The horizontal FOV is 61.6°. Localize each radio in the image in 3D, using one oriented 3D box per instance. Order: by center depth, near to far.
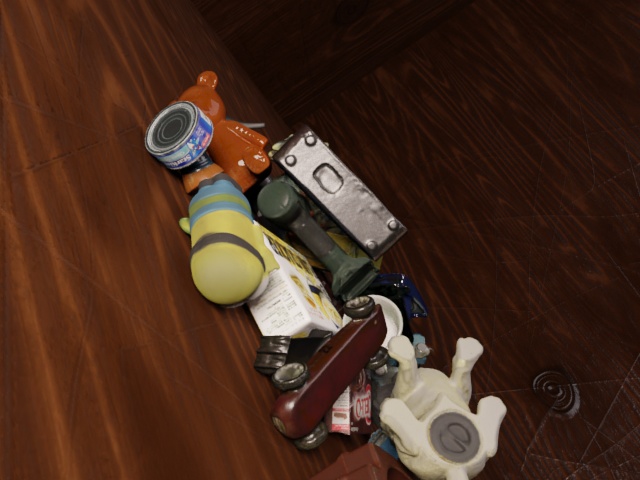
[{"bbox_3d":[0.028,-0.070,0.822,0.229,0.073,0.131,44,1,-3],"label":"radio"}]

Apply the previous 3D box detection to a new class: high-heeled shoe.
[{"bbox_3d":[-0.156,-0.108,0.959,0.086,0.145,0.248,-114,-163,-66],"label":"high-heeled shoe"}]

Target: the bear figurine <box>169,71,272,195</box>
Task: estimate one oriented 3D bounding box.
[{"bbox_3d":[-0.161,-0.160,0.825,0.195,0.120,0.132,55,11,-4],"label":"bear figurine"}]

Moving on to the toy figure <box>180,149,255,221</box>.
[{"bbox_3d":[-0.148,-0.067,0.738,0.154,0.058,0.064,55,10,-3],"label":"toy figure"}]

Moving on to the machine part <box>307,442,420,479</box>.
[{"bbox_3d":[0.073,0.305,0.484,0.200,0.087,0.202,49,12,-44],"label":"machine part"}]

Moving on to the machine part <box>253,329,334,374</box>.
[{"bbox_3d":[-0.023,0.136,0.622,0.039,0.084,0.138,25,-4,33],"label":"machine part"}]

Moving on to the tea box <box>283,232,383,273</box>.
[{"bbox_3d":[0.019,0.025,0.981,0.098,0.068,0.170,19,-4,-44],"label":"tea box"}]

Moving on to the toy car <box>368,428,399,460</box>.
[{"bbox_3d":[0.116,0.311,0.746,0.161,0.109,0.103,43,-12,-15],"label":"toy car"}]

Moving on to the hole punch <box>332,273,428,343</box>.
[{"bbox_3d":[0.107,0.105,0.886,0.092,0.142,0.115,-37,113,-50],"label":"hole punch"}]

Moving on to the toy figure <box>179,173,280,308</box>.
[{"bbox_3d":[-0.113,-0.003,0.612,0.089,0.082,0.180,24,36,-41],"label":"toy figure"}]

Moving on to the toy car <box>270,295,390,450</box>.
[{"bbox_3d":[0.015,0.139,0.599,0.202,0.053,0.089,-40,117,-45],"label":"toy car"}]

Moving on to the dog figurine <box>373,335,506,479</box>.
[{"bbox_3d":[0.116,0.215,0.592,0.190,0.121,0.172,95,7,-47],"label":"dog figurine"}]

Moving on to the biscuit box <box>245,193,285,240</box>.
[{"bbox_3d":[-0.111,-0.088,1.059,0.202,0.063,0.059,54,7,-29],"label":"biscuit box"}]

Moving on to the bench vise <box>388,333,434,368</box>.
[{"bbox_3d":[0.162,0.245,0.993,0.240,0.129,0.224,95,5,-45],"label":"bench vise"}]

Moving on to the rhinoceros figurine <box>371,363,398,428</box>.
[{"bbox_3d":[0.089,0.226,0.841,0.190,0.112,0.073,51,2,19],"label":"rhinoceros figurine"}]

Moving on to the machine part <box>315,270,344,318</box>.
[{"bbox_3d":[0.036,0.140,1.006,0.179,0.056,0.179,50,2,-3],"label":"machine part"}]

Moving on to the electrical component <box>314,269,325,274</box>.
[{"bbox_3d":[-0.032,0.032,1.130,0.074,0.048,0.119,55,9,-21],"label":"electrical component"}]

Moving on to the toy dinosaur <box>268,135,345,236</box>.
[{"bbox_3d":[-0.007,-0.084,1.218,0.404,0.192,0.131,51,8,-34],"label":"toy dinosaur"}]

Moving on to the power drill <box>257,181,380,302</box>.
[{"bbox_3d":[-0.002,-0.003,0.839,0.207,0.086,0.232,52,3,19],"label":"power drill"}]
